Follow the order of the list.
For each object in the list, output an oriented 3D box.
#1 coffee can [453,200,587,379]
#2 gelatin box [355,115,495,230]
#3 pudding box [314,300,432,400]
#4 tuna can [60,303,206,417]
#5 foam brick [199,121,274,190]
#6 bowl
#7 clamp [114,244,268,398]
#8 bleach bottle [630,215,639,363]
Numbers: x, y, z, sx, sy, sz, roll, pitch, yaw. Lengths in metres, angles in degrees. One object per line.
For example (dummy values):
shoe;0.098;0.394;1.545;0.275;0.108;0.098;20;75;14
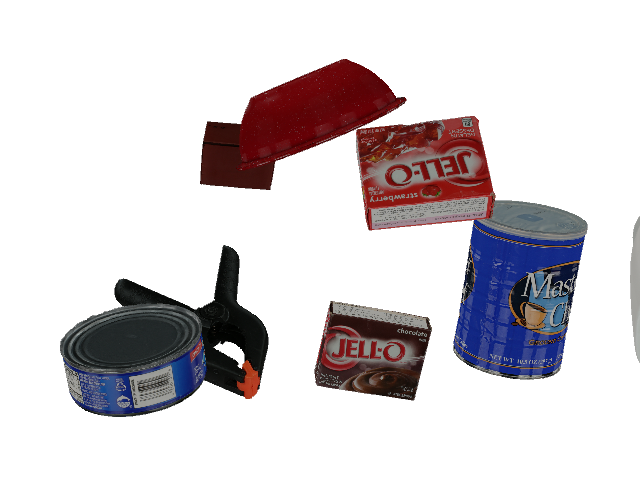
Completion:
coffee can;0.184;0.044;0.990;0.103;0.140;0.103;6;17;-2
gelatin box;0.072;-0.048;0.747;0.089;0.073;0.030;-6;-36;1
pudding box;0.057;0.120;1.160;0.113;0.090;0.039;9;24;-6
tuna can;-0.113;0.072;0.650;0.086;0.034;0.086;-5;22;2
foam brick;-0.087;-0.091;1.139;0.078;0.051;0.053;5;31;-3
bowl;-0.010;-0.117;0.936;0.162;0.055;0.162;-22;9;4
clamp;-0.091;0.067;0.942;0.120;0.039;0.172;-30;53;-25
bleach bottle;0.276;0.020;0.766;0.103;0.068;0.250;6;20;15
